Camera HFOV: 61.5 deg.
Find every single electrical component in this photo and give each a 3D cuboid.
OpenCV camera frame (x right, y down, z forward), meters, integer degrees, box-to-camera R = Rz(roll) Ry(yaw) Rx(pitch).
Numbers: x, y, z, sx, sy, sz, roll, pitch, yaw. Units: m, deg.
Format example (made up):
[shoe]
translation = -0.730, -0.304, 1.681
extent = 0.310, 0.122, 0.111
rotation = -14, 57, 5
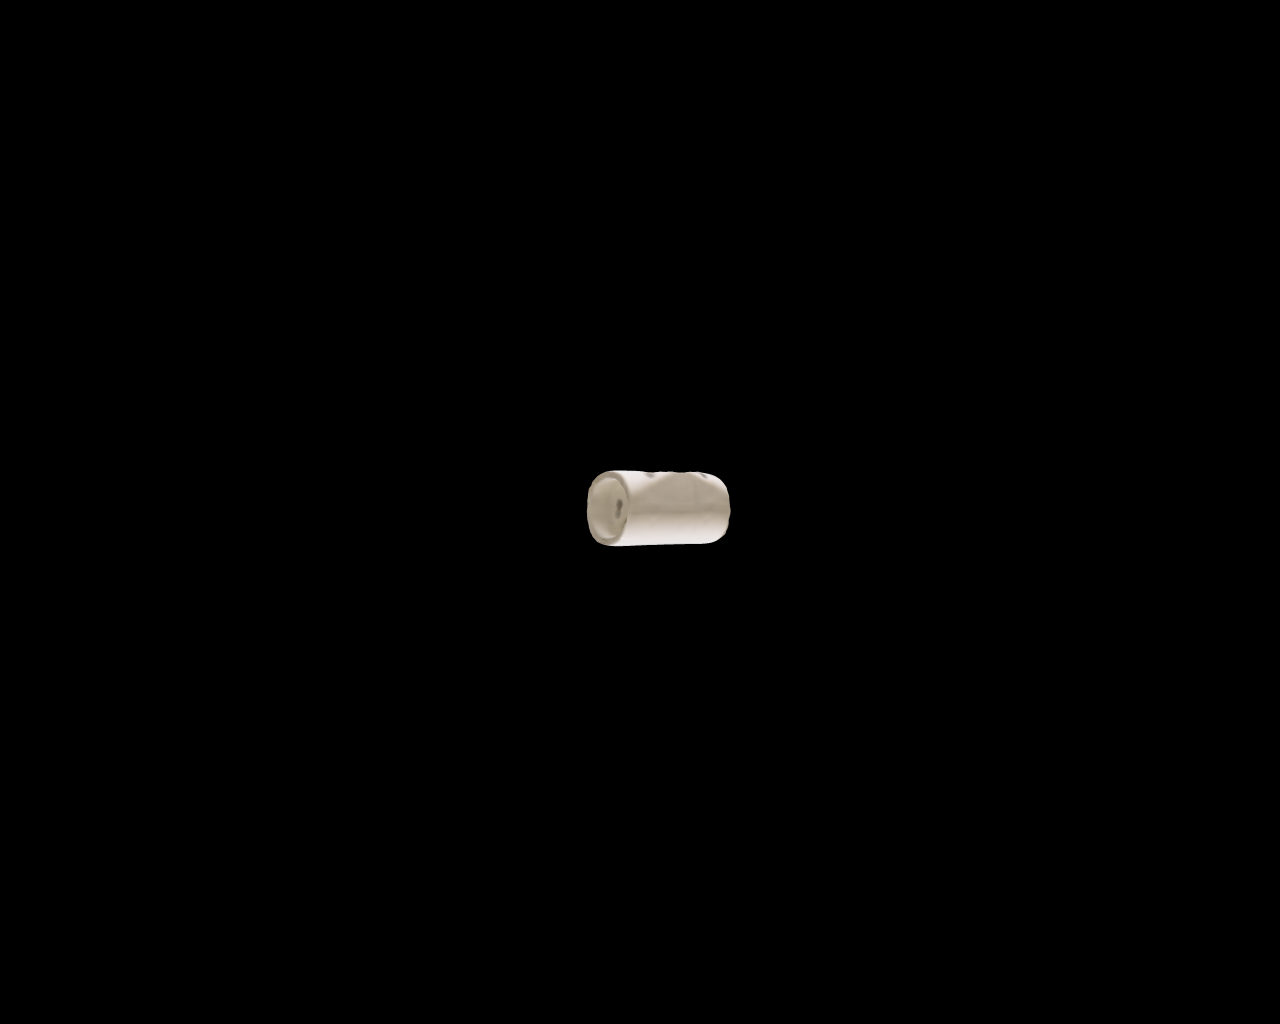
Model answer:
[electrical component]
translation = 0.001, -0.003, 0.650
extent = 0.077, 0.044, 0.079
rotation = 0, 0, -37
